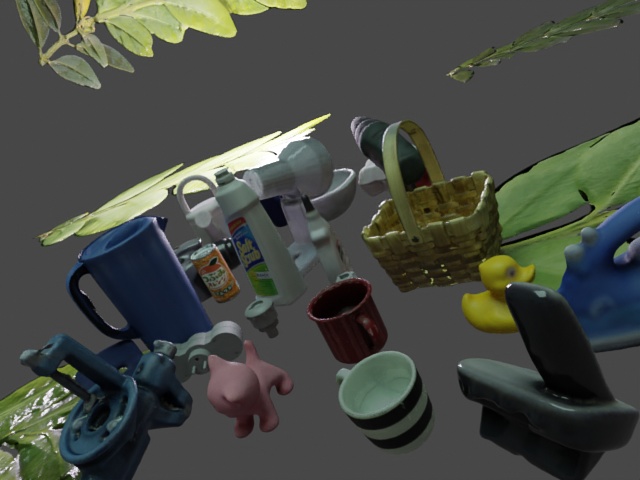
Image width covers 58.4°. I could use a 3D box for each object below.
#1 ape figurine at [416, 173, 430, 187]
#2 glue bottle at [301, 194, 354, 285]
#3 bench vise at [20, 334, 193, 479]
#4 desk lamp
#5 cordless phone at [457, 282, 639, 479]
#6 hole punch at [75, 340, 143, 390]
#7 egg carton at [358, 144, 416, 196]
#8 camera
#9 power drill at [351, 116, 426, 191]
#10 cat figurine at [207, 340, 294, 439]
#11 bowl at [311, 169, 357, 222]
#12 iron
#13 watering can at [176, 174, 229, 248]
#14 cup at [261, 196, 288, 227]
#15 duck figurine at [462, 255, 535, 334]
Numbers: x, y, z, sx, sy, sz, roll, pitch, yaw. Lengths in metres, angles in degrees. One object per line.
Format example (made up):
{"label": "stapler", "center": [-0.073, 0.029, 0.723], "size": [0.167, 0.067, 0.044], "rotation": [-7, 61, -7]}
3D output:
{"label": "ape figurine", "center": [0.189, -0.130, 1.137], "size": [0.078, 0.092, 0.076], "rotation": [-29, 22, -7]}
{"label": "glue bottle", "center": [0.008, 0.003, 0.922], "size": [0.037, 0.173, 0.078], "rotation": [-22, 22, 10]}
{"label": "bench vise", "center": [-0.280, 0.192, 0.746], "size": [0.121, 0.220, 0.207], "rotation": [-19, 23, 17]}
{"label": "desk lamp", "center": [-0.050, -0.067, 1.089], "size": [0.117, 0.214, 0.204], "rotation": [-4, 30, 42]}
{"label": "cordless phone", "center": [0.179, 0.102, 0.498], "size": [0.094, 0.185, 0.147], "rotation": [-38, 25, -27]}
{"label": "hole punch", "center": [-0.307, 0.219, 0.888], "size": [0.109, 0.091, 0.100], "rotation": [-36, 24, -24]}
{"label": "egg carton", "center": [0.160, -0.152, 1.247], "size": [0.150, 0.069, 0.107], "rotation": [-12, 25, 30]}
{"label": "camera", "center": [-0.236, 0.047, 1.187], "size": [0.137, 0.101, 0.143], "rotation": [-25, 22, 1]}
{"label": "power drill", "center": [0.130, -0.107, 0.991], "size": [0.075, 0.209, 0.229], "rotation": [-28, 22, -5]}
{"label": "cat figurine", "center": [-0.095, 0.179, 0.713], "size": [0.067, 0.118, 0.128], "rotation": [-17, 23, 20]}
{"label": "bowl", "center": [0.012, -0.086, 1.252], "size": [0.167, 0.075, 0.167], "rotation": [-22, 22, 10]}
{"label": "iron", "center": [0.336, 0.014, 0.585], "size": [0.258, 0.142, 0.118], "rotation": [-24, 22, 4]}
{"label": "watering can", "center": [-0.257, -0.060, 1.325], "size": [0.101, 0.194, 0.172], "rotation": [-34, 23, -19]}
{"label": "cup", "center": [-0.093, -0.076, 1.316], "size": [0.092, 0.095, 0.117], "rotation": [-30, 22, -11]}
{"label": "duck figurine", "center": [0.217, 0.059, 0.687], "size": [0.104, 0.086, 0.077], "rotation": [-14, 25, 27]}
